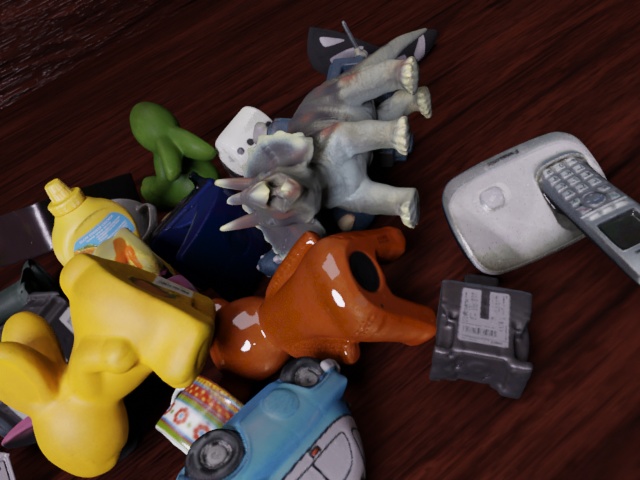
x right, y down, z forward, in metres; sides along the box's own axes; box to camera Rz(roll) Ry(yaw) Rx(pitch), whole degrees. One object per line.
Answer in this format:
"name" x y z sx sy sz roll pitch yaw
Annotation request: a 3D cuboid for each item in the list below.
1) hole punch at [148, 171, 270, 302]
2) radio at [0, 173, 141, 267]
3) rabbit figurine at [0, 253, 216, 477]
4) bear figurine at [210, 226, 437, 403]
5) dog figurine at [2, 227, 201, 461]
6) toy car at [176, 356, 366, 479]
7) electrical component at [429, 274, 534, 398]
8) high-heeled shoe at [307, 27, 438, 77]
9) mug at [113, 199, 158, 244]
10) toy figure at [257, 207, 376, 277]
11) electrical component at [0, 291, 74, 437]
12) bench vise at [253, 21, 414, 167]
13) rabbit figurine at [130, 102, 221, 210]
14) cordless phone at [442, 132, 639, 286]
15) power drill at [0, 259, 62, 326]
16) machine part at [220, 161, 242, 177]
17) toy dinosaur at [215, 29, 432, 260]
"hole punch" -0.116 0.003 0.625 0.116 0.142 0.092 -51 38 -11
"radio" -0.389 -0.035 0.826 0.131 0.073 0.229 -14 12 18
"rabbit figurine" -0.180 0.108 0.432 0.173 0.162 0.122 -66 20 5
"bear figurine" -0.013 0.074 0.498 0.196 0.132 0.120 -38 61 36
"dog figurine" -0.220 0.114 0.547 0.192 0.108 0.219 35 68 24
"toy car" -0.021 0.167 0.383 0.103 0.109 0.162 35 52 27
"electrical component" 0.133 0.063 0.439 0.075 0.047 0.119 11 47 15
"high-heeled shoe" 0.092 -0.353 0.940 0.249 0.145 0.086 -36 37 -11
"mug" -0.267 0.003 0.750 0.110 0.080 0.107 -24 59 18
"toy figure" -0.002 -0.003 0.617 0.154 0.064 0.058 -38 77 -10
"electrical component" -0.299 0.138 0.571 0.058 0.114 0.134 -7 37 28
"bench vise" 0.024 -0.182 0.764 0.224 0.128 0.240 -2 58 19
"rabbit figurine" -0.233 -0.127 0.827 0.121 0.170 0.159 -39 36 -18
"cordless phone" 0.206 -0.004 0.469 0.147 0.088 0.184 -25 39 1
"power drill" -0.464 0.128 0.732 0.207 0.085 0.232 -35 34 0
"machine part" -0.103 -0.153 0.898 0.084 0.039 0.139 12 47 35
"toy dinosaur" 0.021 -0.120 0.605 0.192 0.131 0.405 -1 41 18
